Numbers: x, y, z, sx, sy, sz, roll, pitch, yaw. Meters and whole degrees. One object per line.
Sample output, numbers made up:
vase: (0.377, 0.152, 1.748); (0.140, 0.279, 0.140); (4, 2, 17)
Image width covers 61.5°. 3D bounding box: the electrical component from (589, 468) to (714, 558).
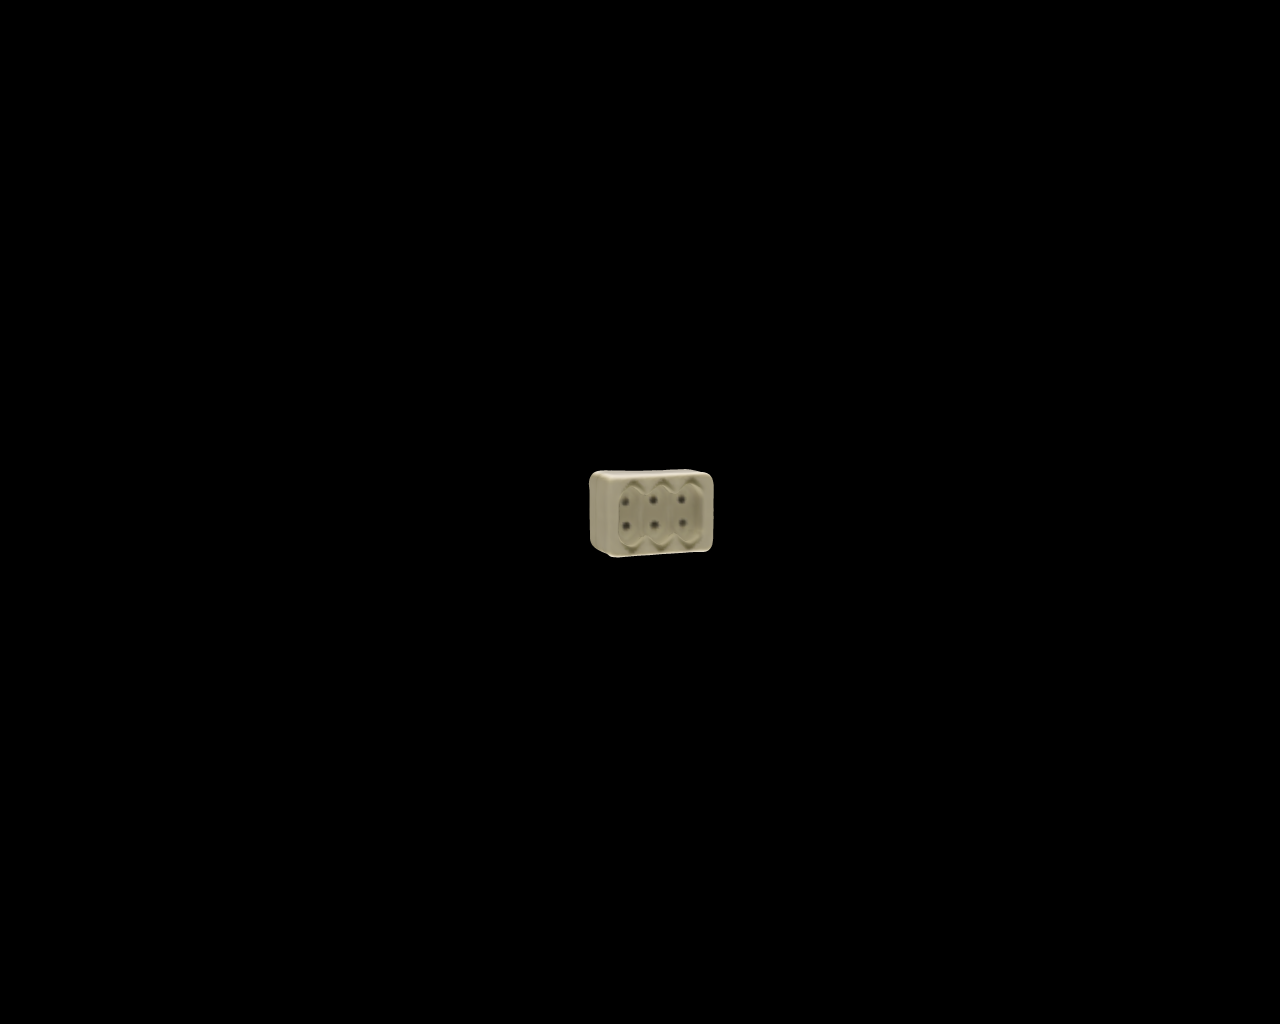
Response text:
electrical component: (0.001, -0.003, 0.650); (0.066, 0.047, 0.077); (-2, 8, -18)
